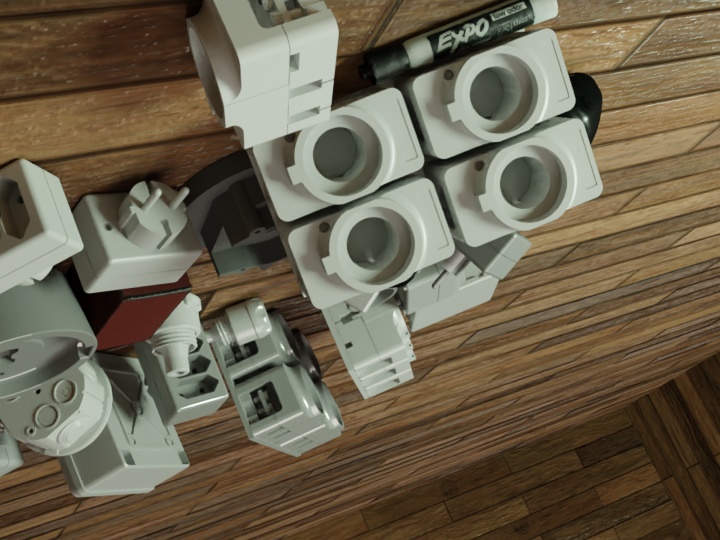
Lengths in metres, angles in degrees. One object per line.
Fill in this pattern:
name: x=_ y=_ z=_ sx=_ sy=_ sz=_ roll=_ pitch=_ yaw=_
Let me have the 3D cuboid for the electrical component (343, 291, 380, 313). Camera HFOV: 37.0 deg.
electrical component: x=0.008 y=-0.024 z=0.714 sx=0.076 sy=0.047 sz=0.065 roll=-57 pitch=-178 yaw=24

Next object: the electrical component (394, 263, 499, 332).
electrical component: x=0.081 y=0.011 z=1.033 sx=0.100 sy=0.048 sz=0.099 roll=-22 pitch=163 yaw=-8

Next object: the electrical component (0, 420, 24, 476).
electrical component: x=-0.316 y=0.141 z=0.860 sx=0.096 sy=0.061 sz=0.061 roll=-28 pitch=163 yaw=13

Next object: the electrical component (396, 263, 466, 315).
electrical component: x=0.053 y=-0.011 z=0.906 sx=0.061 sy=0.061 sz=0.096 roll=-23 pitch=163 yaw=-5

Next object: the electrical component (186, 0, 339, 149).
electrical component: x=-0.048 y=-0.103 z=0.517 sx=0.056 sy=0.050 sz=0.089 roll=-21 pitch=163 yaw=-12

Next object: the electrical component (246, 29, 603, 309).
electrical component: x=0.038 y=-0.061 z=0.635 sx=0.186 sy=0.105 sz=0.060 roll=-22 pitch=-166 yaw=-7

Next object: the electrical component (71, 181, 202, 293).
electrical component: x=-0.128 y=-0.027 z=0.639 sx=0.066 sy=0.047 sz=0.077 roll=-8 pitch=156 yaw=-42

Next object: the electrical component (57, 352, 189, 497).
electrical component: x=-0.206 y=0.128 z=0.893 sx=0.056 sy=0.108 sz=0.109 roll=-31 pitch=162 yaw=12

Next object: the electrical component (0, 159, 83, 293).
electrical component: x=-0.193 y=-0.013 z=0.593 sx=0.083 sy=0.047 sz=0.076 roll=-27 pitch=163 yaw=8

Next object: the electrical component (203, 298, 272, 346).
electrical component: x=-0.108 y=0.048 z=0.914 sx=0.061 sy=0.035 sz=0.035 roll=-20 pitch=163 yaw=-5

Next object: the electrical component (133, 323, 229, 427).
electrical component: x=-0.153 y=0.085 z=0.878 sx=0.047 sy=0.083 sz=0.075 roll=-13 pitch=160 yaw=-33

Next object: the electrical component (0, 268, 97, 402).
electrical component: x=-0.226 y=0.036 z=0.672 sx=0.108 sy=0.060 sz=0.108 roll=-22 pitch=163 yaw=-7

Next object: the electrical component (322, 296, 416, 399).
electrical component: x=0.008 y=0.056 z=0.999 sx=0.062 sy=0.089 sz=0.150 roll=-24 pitch=163 yaw=-1

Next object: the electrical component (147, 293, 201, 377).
electrical component: x=-0.142 y=0.049 z=0.815 sx=0.048 sy=0.062 sz=0.048 roll=-10 pitch=160 yaw=-4

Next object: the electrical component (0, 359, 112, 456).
electrical component: x=-0.234 y=0.098 z=0.815 sx=0.080 sy=0.080 sz=0.051 roll=-25 pitch=158 yaw=0

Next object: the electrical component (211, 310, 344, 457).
electrical component: x=-0.073 y=0.109 z=1.020 sx=0.060 sy=0.105 sz=0.186 roll=-25 pitch=163 yaw=3

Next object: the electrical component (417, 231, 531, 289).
electrical component: x=0.074 y=-0.020 z=0.836 sx=0.075 sy=0.083 sz=0.047 roll=-51 pitch=157 yaw=9

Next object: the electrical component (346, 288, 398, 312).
electrical component: x=0.000 y=0.000 z=0.879 sx=0.045 sy=0.055 sz=0.045 roll=-22 pitch=163 yaw=-7
